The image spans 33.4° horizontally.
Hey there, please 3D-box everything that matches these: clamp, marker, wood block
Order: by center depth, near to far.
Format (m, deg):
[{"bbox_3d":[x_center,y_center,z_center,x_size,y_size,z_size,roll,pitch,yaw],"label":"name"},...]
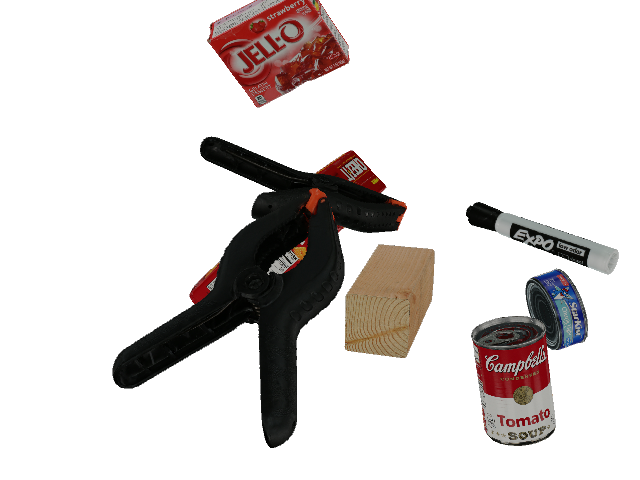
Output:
[{"bbox_3d":[-0.030,0.043,0.634,0.120,0.171,0.039,28,-25,26],"label":"clamp"},{"bbox_3d":[0.160,-0.004,0.783,0.121,0.020,0.020,23,14,35],"label":"marker"},{"bbox_3d":[-0.004,-0.040,1.027,0.209,0.036,0.165,15,19,-23],"label":"clamp"},{"bbox_3d":[0.104,0.084,1.555,0.091,0.090,0.205,6,21,14],"label":"wood block"}]

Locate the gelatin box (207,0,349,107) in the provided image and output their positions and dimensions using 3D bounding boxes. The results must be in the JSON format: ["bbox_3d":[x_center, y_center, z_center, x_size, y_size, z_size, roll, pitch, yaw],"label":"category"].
[{"bbox_3d":[-0.033,-0.154,0.839,0.089,0.030,0.073,-23,-52,19],"label":"gelatin box"}]

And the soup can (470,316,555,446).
[{"bbox_3d":[0.180,0.130,0.991,0.068,0.102,0.068,-9,17,3],"label":"soup can"}]

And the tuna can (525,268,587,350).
[{"bbox_3d":[0.259,0.077,1.175,0.033,0.086,0.086,-17,3,-9],"label":"tuna can"}]

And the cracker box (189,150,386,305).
[{"bbox_3d":[-0.040,-0.001,1.255,0.214,0.072,0.164,-43,0,29],"label":"cracker box"}]
